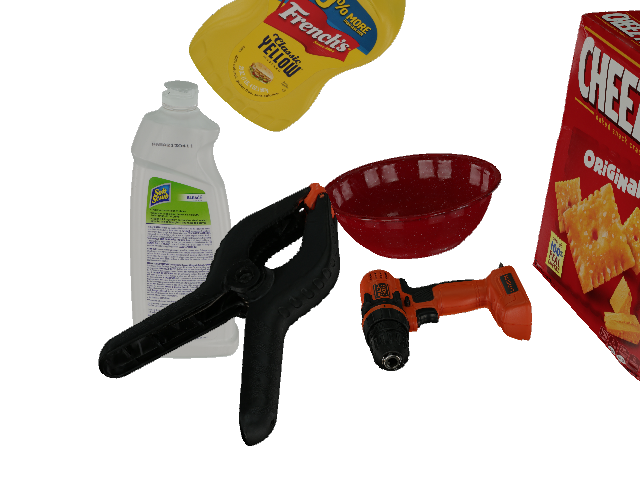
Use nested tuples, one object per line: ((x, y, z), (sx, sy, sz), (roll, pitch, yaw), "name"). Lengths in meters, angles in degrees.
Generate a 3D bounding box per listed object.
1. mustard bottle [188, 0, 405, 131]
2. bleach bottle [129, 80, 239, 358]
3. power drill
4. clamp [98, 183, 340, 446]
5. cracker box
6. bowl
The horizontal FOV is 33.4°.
((0.001, -0.157, 0.735), (0.192, 0.096, 0.058), (-33, 22, 38), "mustard bottle")
((-0.120, -0.018, 0.963), (0.102, 0.251, 0.068), (0, 23, -10), "bleach bottle")
((0.139, 0.084, 1.208), (0.187, 0.057, 0.184), (-3, 27, -1), "power drill")
((-0.035, 0.039, 0.622), (0.120, 0.171, 0.039), (31, -23, 29), "clamp")
((0.228, -0.033, 0.749), (0.072, 0.214, 0.164), (-7, 33, -16), "cracker box")
((0.084, -0.027, 0.961), (0.162, 0.055, 0.162), (-9, 22, 3), "bowl")
